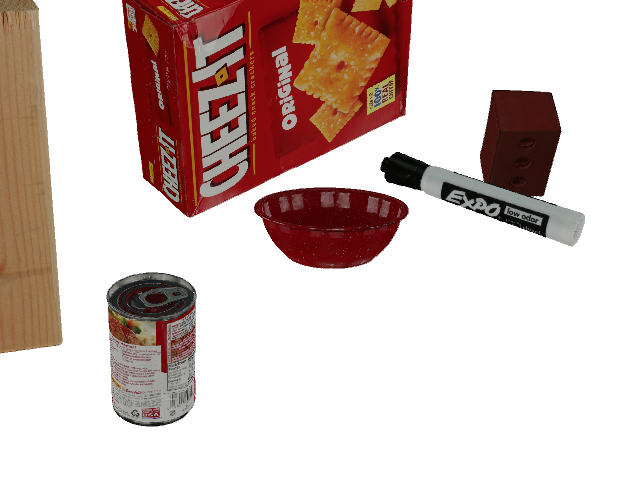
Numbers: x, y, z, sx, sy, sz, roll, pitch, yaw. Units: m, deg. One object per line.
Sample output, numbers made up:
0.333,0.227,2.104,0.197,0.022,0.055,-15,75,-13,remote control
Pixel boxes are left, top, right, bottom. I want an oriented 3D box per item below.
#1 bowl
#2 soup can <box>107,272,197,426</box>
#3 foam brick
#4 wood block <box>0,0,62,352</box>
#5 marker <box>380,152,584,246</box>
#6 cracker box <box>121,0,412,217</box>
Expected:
0.011,-0.010,1.116,0.162,0.055,0.162,0,17,0,bowl
-0.131,0.086,0.836,0.068,0.102,0.068,3,28,-2,soup can
0.169,-0.083,0.912,0.053,0.051,0.078,0,-43,-1,foam brick
-0.212,-0.042,0.639,0.090,0.206,0.090,-6,24,-19,wood block
0.088,-0.025,0.600,0.121,0.020,0.020,21,10,26,marker
-0.030,-0.132,0.779,0.213,0.164,0.072,-28,50,-29,cracker box
